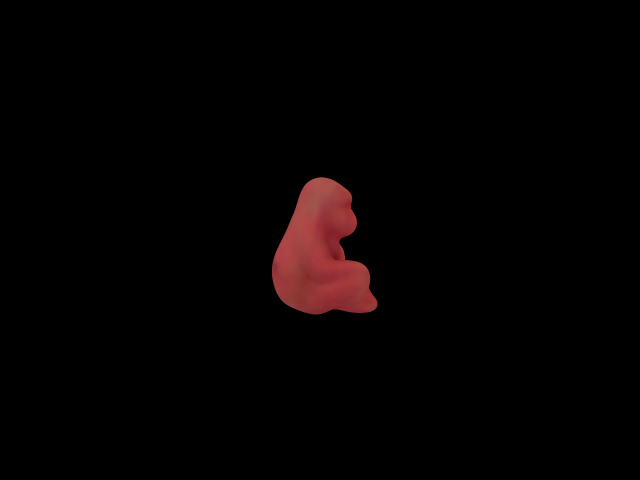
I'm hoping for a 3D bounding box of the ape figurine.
[{"bbox_3d":[0.004,0.001,0.400,0.076,0.092,0.078,1,28,3],"label":"ape figurine"}]
